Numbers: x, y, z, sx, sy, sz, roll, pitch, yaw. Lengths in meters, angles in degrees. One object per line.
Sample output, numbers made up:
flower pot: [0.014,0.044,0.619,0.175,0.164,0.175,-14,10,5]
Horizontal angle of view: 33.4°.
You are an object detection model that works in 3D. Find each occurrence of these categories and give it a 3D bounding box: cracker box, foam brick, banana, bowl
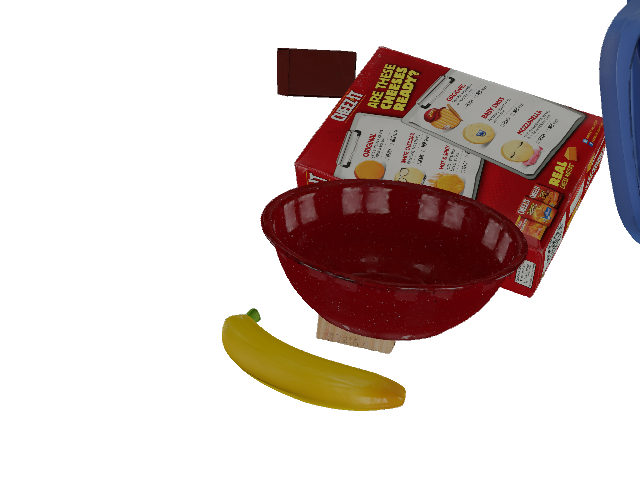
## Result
cracker box: [0.110,-0.061,0.891,0.214,0.164,0.072,21,-36,19]
foam brick: [-0.005,-0.182,1.163,0.078,0.051,0.053,0,11,-15]
banana: [-0.022,0.094,0.850,0.069,0.037,0.198,-26,34,-33]
bowl: [0.042,0.016,0.653,0.162,0.055,0.162,5,24,-2]

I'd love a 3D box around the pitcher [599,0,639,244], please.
pitcher: [0.239,-0.045,0.607,0.149,0.243,0.145,-4,22,15]

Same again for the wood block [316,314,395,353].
wood block: [0.056,0.009,1.186,0.090,0.206,0.090,11,27,10]
